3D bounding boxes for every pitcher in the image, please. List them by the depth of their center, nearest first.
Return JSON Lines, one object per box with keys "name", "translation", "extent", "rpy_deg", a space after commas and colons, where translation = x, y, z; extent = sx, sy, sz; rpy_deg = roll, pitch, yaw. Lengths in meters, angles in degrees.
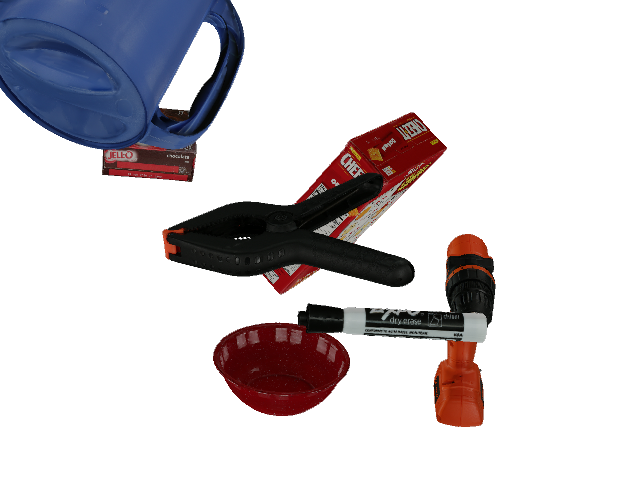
{"name": "pitcher", "translation": [-0.138, -0.193, 0.845], "extent": [0.145, 0.242, 0.149], "rpy_deg": [8, -36, 26]}

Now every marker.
{"name": "marker", "translation": [0.046, 0.053, 0.684], "extent": [0.121, 0.020, 0.020], "rpy_deg": [3, 0, -6]}

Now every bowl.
{"name": "bowl", "translation": [-0.046, 0.160, 1.265], "extent": [0.162, 0.055, 0.162], "rpy_deg": [3, 25, -1]}

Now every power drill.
{"name": "power drill", "translation": [0.159, 0.107, 1.168], "extent": [0.057, 0.188, 0.184], "rpy_deg": [5, 25, 5]}

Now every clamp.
{"name": "clamp", "translation": [-0.029, -0.010, 0.924], "extent": [0.210, 0.036, 0.164], "rpy_deg": [-1, 31, 1]}

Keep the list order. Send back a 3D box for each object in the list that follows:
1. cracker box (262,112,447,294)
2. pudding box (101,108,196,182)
{"name": "cracker box", "translation": [0.030, -0.046, 1.263], "extent": [0.214, 0.072, 0.163], "rpy_deg": [-47, -9, 34]}
{"name": "pudding box", "translation": [-0.173, -0.100, 1.077], "extent": [0.090, 0.039, 0.113], "rpy_deg": [5, 25, -11]}
